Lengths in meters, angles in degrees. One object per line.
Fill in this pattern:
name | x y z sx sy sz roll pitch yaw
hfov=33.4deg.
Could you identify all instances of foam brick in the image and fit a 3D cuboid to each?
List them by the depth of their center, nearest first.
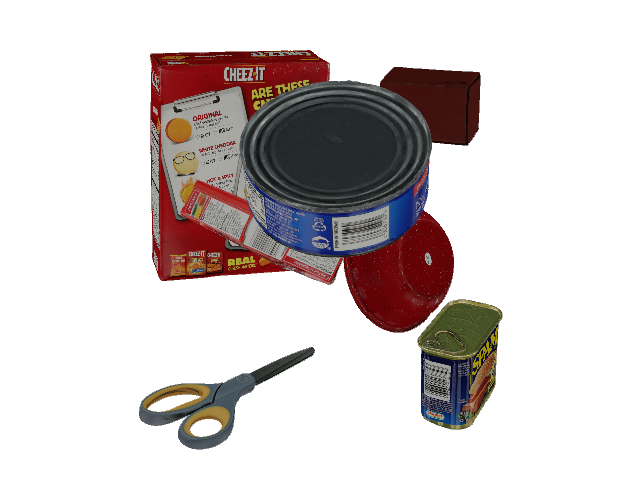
foam brick | 0.093 -0.115 0.908 0.078 0.051 0.053 7 25 18

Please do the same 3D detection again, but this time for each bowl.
bowl | 0.103 0.024 1.225 0.161 0.162 0.055 0 -7 -42

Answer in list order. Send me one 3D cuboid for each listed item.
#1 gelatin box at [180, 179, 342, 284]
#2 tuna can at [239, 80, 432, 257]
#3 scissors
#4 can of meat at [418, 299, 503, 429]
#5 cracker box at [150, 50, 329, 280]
gelatin box | -0.038 -0.005 0.713 0.089 0.030 0.073 26 0 -43
tuna can | 0.007 -0.033 0.486 0.086 0.086 0.034 0 -43 3
scissors | -0.070 0.148 1.007 0.201 0.016 0.096 -11 33 -29
can of meat | 0.132 0.117 1.012 0.058 0.084 0.101 11 29 25
cracker box | -0.082 -0.074 1.043 0.164 0.214 0.072 -4 22 -17
